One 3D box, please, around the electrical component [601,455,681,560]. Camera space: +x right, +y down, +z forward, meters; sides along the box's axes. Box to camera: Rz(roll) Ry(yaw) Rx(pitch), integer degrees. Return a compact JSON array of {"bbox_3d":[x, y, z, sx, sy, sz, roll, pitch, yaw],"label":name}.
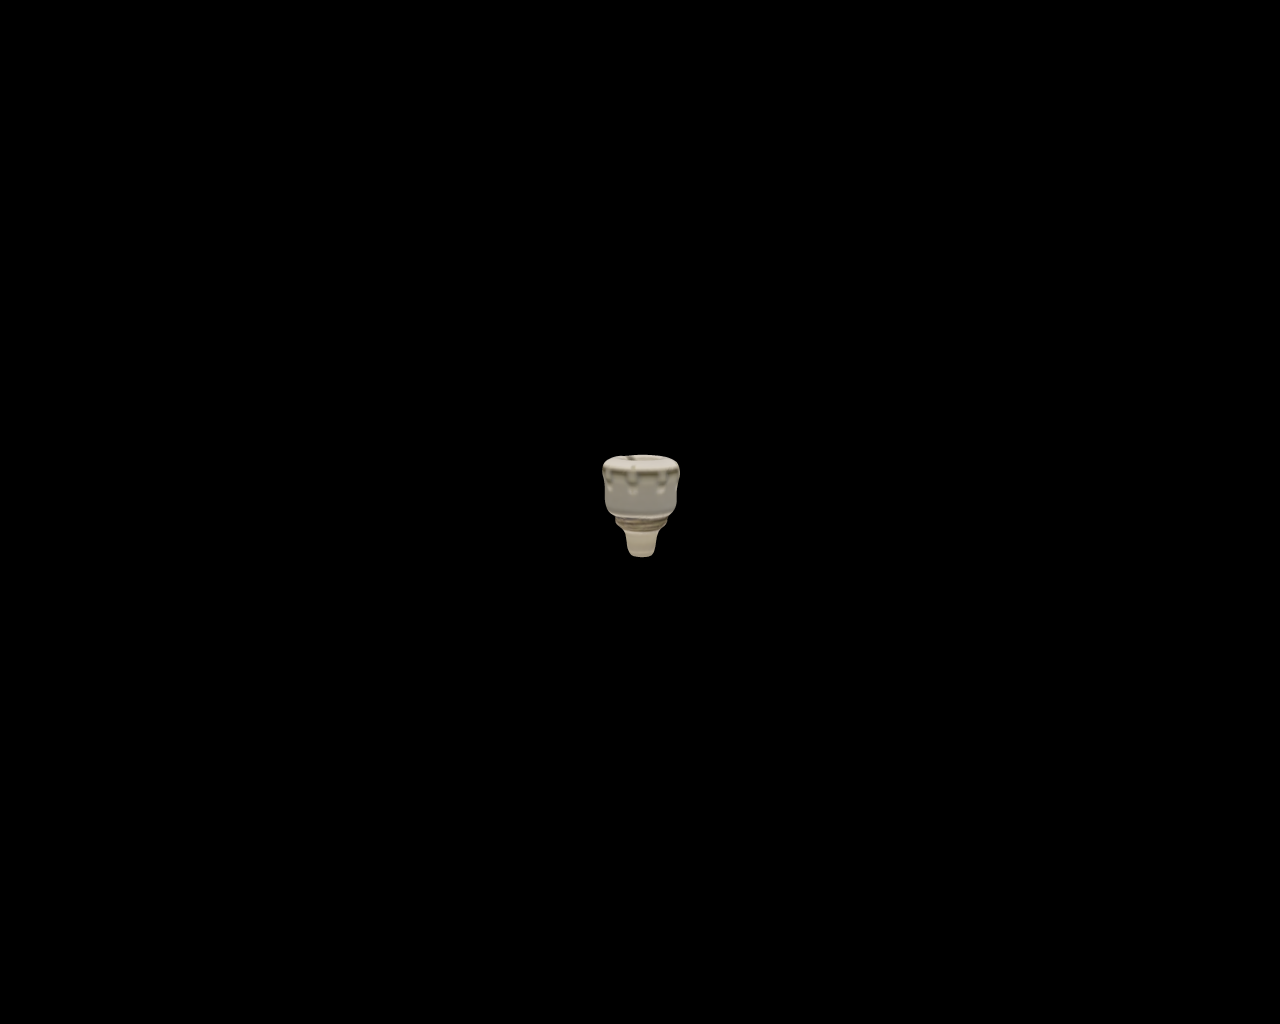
[{"bbox_3d":[0.001,-0.003,0.650,0.048,0.062,0.048,0,10,0],"label":"electrical component"}]
